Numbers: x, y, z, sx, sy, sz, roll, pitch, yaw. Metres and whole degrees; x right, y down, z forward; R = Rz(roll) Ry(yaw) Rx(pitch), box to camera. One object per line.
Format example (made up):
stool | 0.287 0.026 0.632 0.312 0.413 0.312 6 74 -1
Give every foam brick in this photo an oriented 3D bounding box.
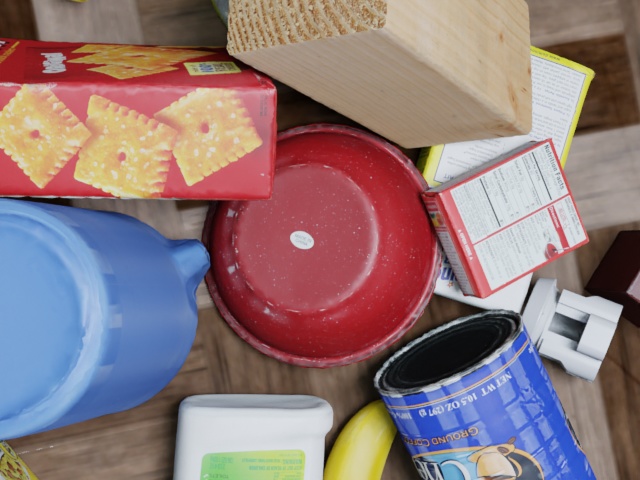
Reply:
foam brick | 0.224 0.027 0.715 0.053 0.078 0.051 35 86 -6

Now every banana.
banana | 0.031 0.192 0.707 0.069 0.037 0.198 7 88 -7

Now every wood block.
wood block | 0.043 -0.121 0.601 0.091 0.205 0.090 -5 79 30

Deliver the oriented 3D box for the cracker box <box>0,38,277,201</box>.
cracker box | -0.138 -0.077 0.621 0.213 0.164 0.072 2 107 -8

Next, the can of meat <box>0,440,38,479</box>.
can of meat | -0.206 0.154 0.645 0.057 0.102 0.084 -40 92 -7

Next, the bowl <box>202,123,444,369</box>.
bowl | -0.004 0.001 0.674 0.162 0.055 0.162 -1 85 11

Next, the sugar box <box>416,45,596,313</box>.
sugar box | 0.112 -0.045 0.719 0.093 0.048 0.176 18 90 -6

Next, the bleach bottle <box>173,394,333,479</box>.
bleach bottle | -0.046 0.228 0.685 0.102 0.068 0.251 1 91 -6

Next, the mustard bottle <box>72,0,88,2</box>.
mustard bottle | -0.145 -0.249 0.682 0.096 0.058 0.191 7 88 -10

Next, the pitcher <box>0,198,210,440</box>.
pitcher | -0.155 0.046 0.582 0.145 0.243 0.149 18 87 1

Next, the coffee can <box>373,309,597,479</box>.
coffee can | 0.109 0.129 0.677 0.102 0.103 0.140 -28 100 -7

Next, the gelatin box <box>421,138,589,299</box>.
gelatin box | 0.118 -0.014 0.676 0.089 0.030 0.073 -27 100 -17
